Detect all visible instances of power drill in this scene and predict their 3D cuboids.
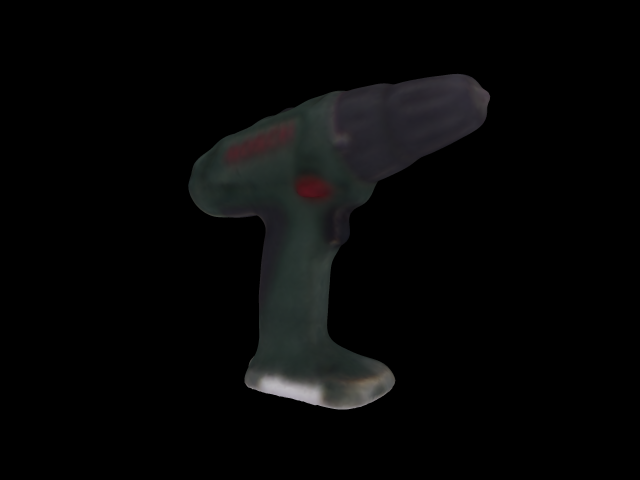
[{"bbox_3d":[0.004,0.001,0.400,0.228,0.208,0.076,3,6,33],"label":"power drill"}]
